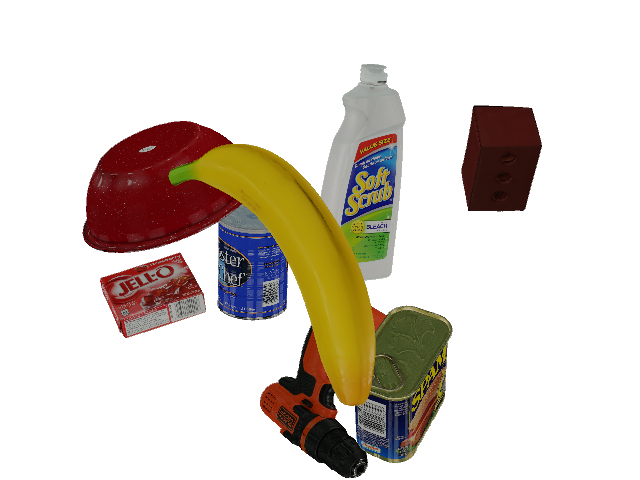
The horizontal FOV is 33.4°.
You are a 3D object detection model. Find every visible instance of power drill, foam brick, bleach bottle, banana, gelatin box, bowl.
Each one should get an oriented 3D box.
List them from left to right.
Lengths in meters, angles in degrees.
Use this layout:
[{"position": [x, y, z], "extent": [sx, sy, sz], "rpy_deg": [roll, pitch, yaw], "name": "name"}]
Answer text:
[{"position": [-0.169, 0.054, 1.077], "extent": [0.089, 0.030, 0.073], "rpy_deg": [-18, 39, -17], "name": "gelatin box"}, {"position": [-0.135, -0.055, 0.898], "extent": [0.162, 0.055, 0.162], "rpy_deg": [-16, 28, 8], "name": "bowl"}, {"position": [-0.016, 0.005, 0.642], "extent": [0.037, 0.198, 0.070], "rpy_deg": [-8, -38, -50], "name": "banana"}, {"position": [0.015, 0.161, 1.246], "extent": [0.057, 0.188, 0.185], "rpy_deg": [15, 10, -43], "name": "power drill"}, {"position": [0.045, -0.080, 1.253], "extent": [0.102, 0.251, 0.068], "rpy_deg": [-3, 19, -20], "name": "bleach bottle"}, {"position": [0.154, -0.070, 0.919], "extent": [0.053, 0.051, 0.078], "rpy_deg": [0, -43, -2], "name": "foam brick"}]

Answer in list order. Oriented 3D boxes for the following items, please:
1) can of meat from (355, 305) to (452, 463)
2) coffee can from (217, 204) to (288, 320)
[{"position": [0.067, 0.119, 0.879], "extent": [0.057, 0.084, 0.102], "rpy_deg": [17, 44, 23], "name": "can of meat"}, {"position": [-0.096, 0.028, 1.521], "extent": [0.103, 0.140, 0.103], "rpy_deg": [2, 23, -1], "name": "coffee can"}]
